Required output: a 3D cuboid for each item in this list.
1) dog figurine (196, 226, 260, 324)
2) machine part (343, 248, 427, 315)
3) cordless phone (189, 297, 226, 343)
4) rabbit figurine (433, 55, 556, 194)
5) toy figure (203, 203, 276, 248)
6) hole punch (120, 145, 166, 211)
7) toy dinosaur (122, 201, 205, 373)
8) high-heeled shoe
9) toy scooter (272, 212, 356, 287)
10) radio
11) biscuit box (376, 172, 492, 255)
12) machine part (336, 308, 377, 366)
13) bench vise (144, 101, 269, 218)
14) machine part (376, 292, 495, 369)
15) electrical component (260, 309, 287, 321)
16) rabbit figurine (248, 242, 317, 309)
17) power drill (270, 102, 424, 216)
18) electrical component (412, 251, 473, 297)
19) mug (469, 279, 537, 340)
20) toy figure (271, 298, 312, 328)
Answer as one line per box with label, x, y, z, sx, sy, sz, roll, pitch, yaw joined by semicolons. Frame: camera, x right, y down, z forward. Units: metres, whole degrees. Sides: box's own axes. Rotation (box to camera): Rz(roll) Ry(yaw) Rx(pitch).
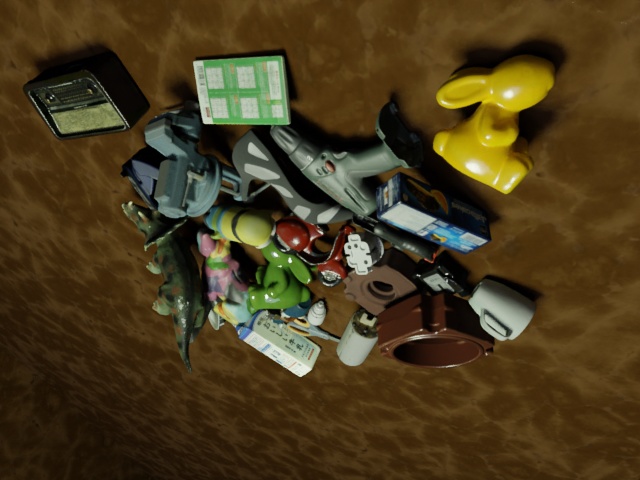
dog figurine;-0.212;0.063;1.226;0.192;0.108;0.219;38;142;32
machine part;0.132;0.091;1.111;0.180;0.056;0.179;15;139;13
cordless phone;-0.289;0.199;1.371;0.089;0.184;0.146;19;140;4
rabbit figurine;0.242;-0.177;0.737;0.162;0.122;0.173;33;127;9
toy figure;-0.169;-0.031;1.085;0.180;0.089;0.082;17;103;36
hole punch;-0.319;-0.137;1.077;0.092;0.142;0.115;-28;110;22
toy dinosaur;-0.320;0.087;1.208;0.405;0.131;0.192;68;158;11
high-heeled shoe;-0.037;-0.115;0.970;0.249;0.086;0.145;8;124;-14
toy scooter;-0.002;-0.003;1.069;0.184;0.075;0.135;39;119;5
radio;-0.459;-0.274;1.045;0.230;0.073;0.130;-1;133;30
biscuit box;0.188;-0.040;0.877;0.202;0.063;0.059;20;145;-28
machine part;0.092;0.230;1.258;0.079;0.079;0.243;24;144;6
bench vise;-0.214;-0.134;1.004;0.129;0.223;0.240;-20;153;37
machine part;0.232;0.191;1.086;0.201;0.087;0.201;22;143;-26
electrical component;-0.117;0.149;1.288;0.045;0.102;0.078;9;130;-28
rabbit figurine;-0.083;0.062;1.163;0.159;0.121;0.170;7;121;19
power drill;0.050;-0.144;0.887;0.207;0.086;0.232;-26;119;40
electrical component;0.246;0.082;1.041;0.119;0.048;0.075;46;138;-18
mug;0.331;0.131;1.005;0.107;0.109;0.080;36;148;12
toy figure;-0.073;0.171;1.314;0.058;0.064;0.154;2;158;-31
